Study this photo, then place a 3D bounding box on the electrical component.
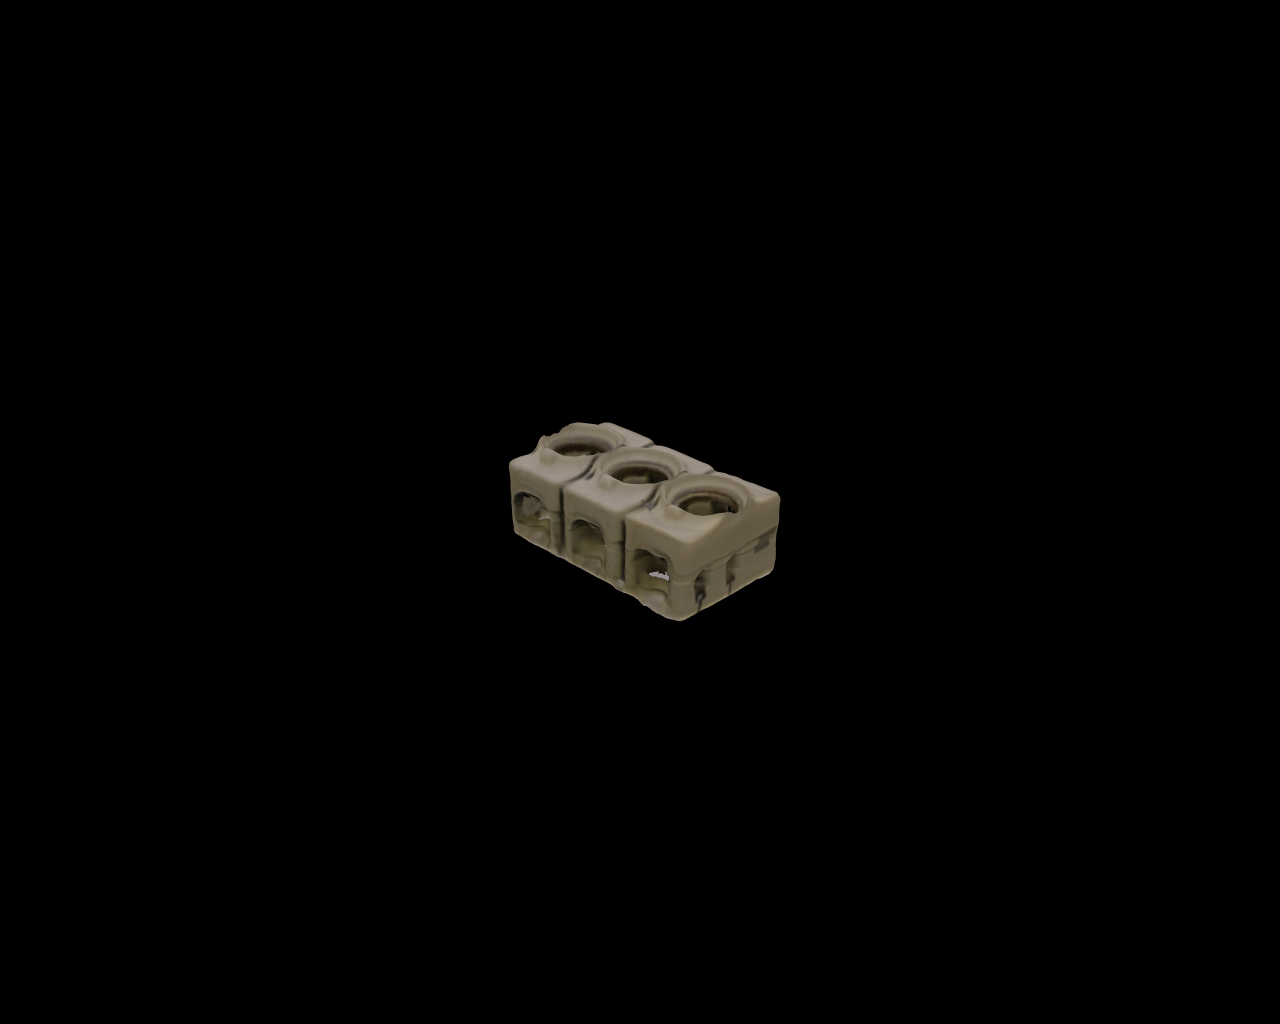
[{"bbox_3d":[0.001,-0.003,0.650,0.150,0.061,0.090,25,37,38],"label":"electrical component"}]
